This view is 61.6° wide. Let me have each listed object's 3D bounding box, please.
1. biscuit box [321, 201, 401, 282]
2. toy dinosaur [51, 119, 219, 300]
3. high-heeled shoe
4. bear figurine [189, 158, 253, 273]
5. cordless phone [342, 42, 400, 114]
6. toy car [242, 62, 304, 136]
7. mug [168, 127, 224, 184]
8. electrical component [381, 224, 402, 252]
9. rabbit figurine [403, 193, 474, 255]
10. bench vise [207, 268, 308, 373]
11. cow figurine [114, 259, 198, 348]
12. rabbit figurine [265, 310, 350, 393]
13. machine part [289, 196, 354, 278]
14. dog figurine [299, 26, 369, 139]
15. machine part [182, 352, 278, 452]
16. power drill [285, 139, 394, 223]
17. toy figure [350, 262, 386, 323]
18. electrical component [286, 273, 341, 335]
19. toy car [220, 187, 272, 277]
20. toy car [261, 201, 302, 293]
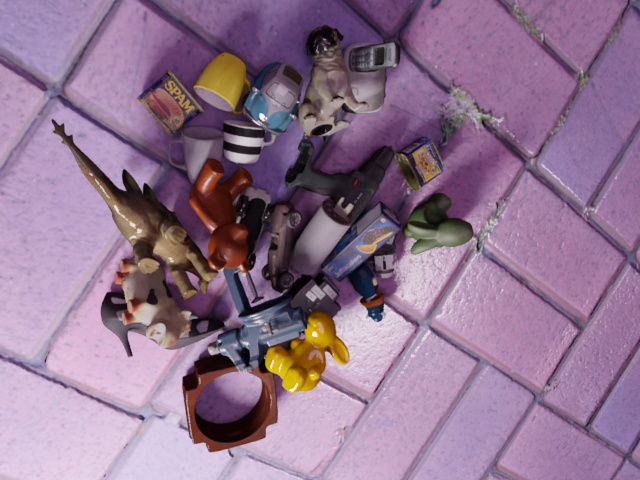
[{"bbox_3d":[0.088,0.007,1.207,0.062,0.059,0.202,36,118,-21],"label":"biscuit box"},{"bbox_3d":[-0.321,-0.029,0.999,0.105,0.199,0.470,-37,144,-9],"label":"toy dinosaur"},{"bbox_3d":[-0.334,0.160,1.146,0.249,0.086,0.145,-9,71,-39],"label":"high-heeled shoe"},{"bbox_3d":[-0.180,-0.041,1.043,0.132,0.196,0.120,-44,146,25],"label":"bear figurine"},{"bbox_3d":[0.116,-0.337,1.118,0.089,0.184,0.146,-4,103,-24],"label":"cordless phone"},{"bbox_3d":[-0.078,-0.297,1.077,0.109,0.103,0.161,34,56,-22],"label":"toy car"},{"bbox_3d":[-0.248,-0.164,1.078,0.109,0.081,0.107,-8,121,-24],"label":"mug"},{"bbox_3d":[0.129,-0.019,1.270,0.119,0.048,0.074,10,98,-21],"label":"electrical component"},{"bbox_3d":[0.277,-0.032,1.255,0.159,0.170,0.121,-17,107,-17],"label":"rabbit figurine"},{"bbox_3d":[-0.150,0.144,1.126,0.224,0.129,0.240,-19,93,18],"label":"bench vise"},{"bbox_3d":[-0.326,0.127,1.071,0.127,0.195,0.085,-3,142,-35],"label":"cow figurine"},{"bbox_3d":[-0.010,0.238,1.170,0.162,0.122,0.173,17,98,-34],"label":"rabbit figurine"},{"bbox_3d":[-0.002,-0.004,1.168,0.079,0.079,0.243,18,130,-23],"label":"machine part"},{"bbox_3d":[-0.002,-0.332,1.140,0.121,0.172,0.190,5,61,-54],"label":"dog figurine"},{"bbox_3d":[-0.203,0.358,1.214,0.201,0.087,0.201,-9,104,-19],"label":"machine part"},{"bbox_3d":[0.038,-0.146,1.197,0.207,0.086,0.232,25,95,-31],"label":"power drill"},{"bbox_3d":[0.119,0.126,1.292,0.058,0.064,0.154,-34,111,-24],"label":"toy figure"},{"bbox_3d":[-0.019,0.144,1.248,0.134,0.058,0.114,-43,115,-7],"label":"electrical component"},{"bbox_3d":[-0.161,-0.015,1.160,0.073,0.056,0.201,16,98,-27],"label":"toy car"},{"bbox_3d":[-0.089,0.016,1.171,0.053,0.089,0.202,0,104,-40],"label":"toy car"}]
